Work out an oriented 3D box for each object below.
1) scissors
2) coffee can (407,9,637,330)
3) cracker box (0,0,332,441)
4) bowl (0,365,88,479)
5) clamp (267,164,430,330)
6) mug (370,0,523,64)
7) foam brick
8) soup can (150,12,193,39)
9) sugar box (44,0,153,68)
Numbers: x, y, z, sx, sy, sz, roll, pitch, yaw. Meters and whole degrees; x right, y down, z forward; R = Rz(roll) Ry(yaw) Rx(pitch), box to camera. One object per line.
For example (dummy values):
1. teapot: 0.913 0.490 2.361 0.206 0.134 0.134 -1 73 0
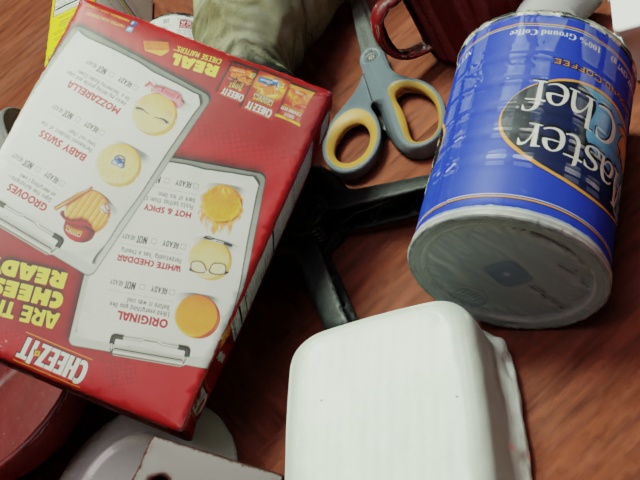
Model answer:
1. scissors: 0.025 -0.110 0.750 0.096 0.016 0.202 -34 44 3
2. coffee can: 0.111 -0.038 0.573 0.103 0.102 0.140 -3 53 30
3. cracker box: -0.107 -0.013 0.622 0.164 0.072 0.213 21 74 6
4. bowl: -0.203 0.099 0.687 0.162 0.055 0.162 -17 47 19
5. clamp: -0.004 0.001 0.660 0.172 0.039 0.120 9 54 42
6. mug: 0.086 -0.164 0.709 0.117 0.081 0.093 -39 44 -3
7. foam brick: -0.057 0.143 0.550 0.078 0.051 0.053 12 60 20
8. soup can: -0.108 -0.113 0.797 0.069 0.068 0.102 -17 47 19
9. sugar box: -0.176 -0.170 0.869 0.048 0.093 0.176 -23 45 13
